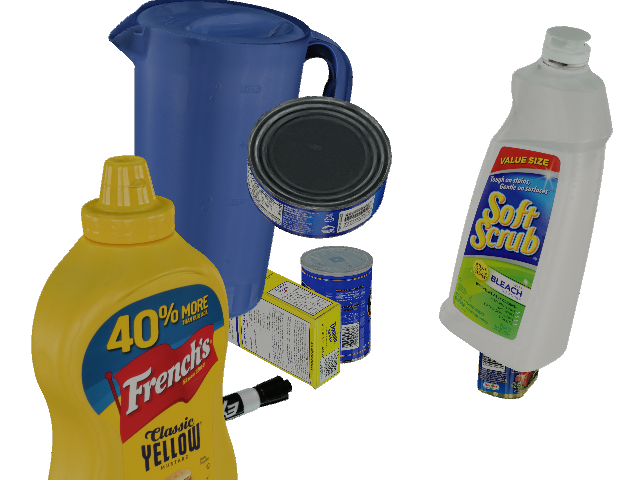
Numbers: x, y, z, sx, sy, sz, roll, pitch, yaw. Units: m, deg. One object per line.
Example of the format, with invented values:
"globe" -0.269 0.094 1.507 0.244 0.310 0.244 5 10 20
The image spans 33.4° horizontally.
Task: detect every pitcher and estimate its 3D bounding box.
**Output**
"pitcher" -0.076 -0.063 0.848 0.149 0.243 0.144 20 28 24

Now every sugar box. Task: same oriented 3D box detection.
"sugar box" -0.057 0.080 1.141 0.176 0.093 0.048 27 39 36

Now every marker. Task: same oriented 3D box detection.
"marker" -0.075 0.122 0.761 0.120 0.020 0.020 -17 7 -26

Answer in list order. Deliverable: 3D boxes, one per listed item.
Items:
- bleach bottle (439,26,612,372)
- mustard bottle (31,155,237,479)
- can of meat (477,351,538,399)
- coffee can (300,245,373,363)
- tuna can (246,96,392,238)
"bleach bottle" 0.150 -0.032 0.767 0.067 0.251 0.103 -21 39 -35
"mustard bottle" -0.084 0.056 0.492 0.096 0.192 0.058 -16 22 -41
"can of meat" 0.212 0.121 1.191 0.058 0.084 0.101 8 14 25
"coffee can" 0.023 0.090 1.524 0.103 0.140 0.103 0 20 0
"tuna can" -0.002 -0.044 0.640 0.086 0.086 0.034 0 -35 -5
